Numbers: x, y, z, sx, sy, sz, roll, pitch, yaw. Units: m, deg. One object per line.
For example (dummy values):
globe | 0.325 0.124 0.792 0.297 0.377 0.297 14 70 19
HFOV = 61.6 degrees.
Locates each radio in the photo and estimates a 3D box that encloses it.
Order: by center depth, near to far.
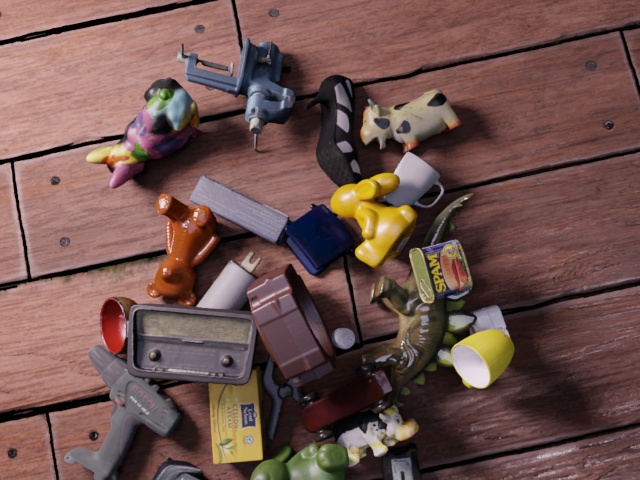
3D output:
radio | -0.230 0.189 0.982 0.230 0.073 0.131 5 88 -1

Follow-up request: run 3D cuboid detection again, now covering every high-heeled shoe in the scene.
high-heeled shoe | 0.058 -0.217 1.119 0.145 0.086 0.248 -35 104 -34

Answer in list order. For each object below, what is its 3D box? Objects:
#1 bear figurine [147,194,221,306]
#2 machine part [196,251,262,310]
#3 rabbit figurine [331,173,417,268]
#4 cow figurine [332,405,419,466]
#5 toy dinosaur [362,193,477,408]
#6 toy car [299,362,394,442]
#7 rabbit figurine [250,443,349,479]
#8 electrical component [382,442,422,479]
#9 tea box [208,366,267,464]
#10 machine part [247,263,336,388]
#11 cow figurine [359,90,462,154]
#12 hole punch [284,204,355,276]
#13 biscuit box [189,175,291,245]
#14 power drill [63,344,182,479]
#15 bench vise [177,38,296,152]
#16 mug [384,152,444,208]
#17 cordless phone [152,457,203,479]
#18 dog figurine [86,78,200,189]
bear figurine | -0.278 0.027 1.055 0.120 0.132 0.196 19 78 12
machine part | -0.195 0.128 1.063 0.079 0.079 0.243 35 84 5
rabbit figurine | 0.093 -0.052 1.038 0.173 0.162 0.122 39 42 25
cow figurine | 0.101 0.352 1.010 0.167 0.068 0.098 -33 75 24
toy dinosaur | 0.196 0.129 1.045 0.199 0.105 0.471 10 92 -5
toy car | 0.049 0.298 0.990 0.202 0.053 0.089 -35 67 22
rabbit figurine | -0.047 0.426 0.986 0.170 0.159 0.121 6 81 -17
electrical component | 0.158 0.456 1.029 0.075 0.047 0.119 -9 84 0
tea box | -0.159 0.336 1.042 0.098 0.068 0.169 -7 82 1
machine part | -0.051 0.153 0.986 0.087 0.201 0.201 -27 94 3
cow figurine | 0.172 -0.245 1.097 0.195 0.085 0.127 -24 89 1
hole punch | -0.002 -0.003 1.071 0.116 0.092 0.142 -39 80 -7
biscuit box | -0.162 -0.061 1.094 0.203 0.059 0.063 27 85 4
power drill | -0.403 0.345 1.048 0.232 0.086 0.207 32 77 3
bench vise | -0.171 -0.318 1.086 0.241 0.129 0.223 12 75 -15
mug | 0.187 -0.104 1.086 0.109 0.081 0.107 39 98 -1
cordless phone | -0.246 0.512 1.018 0.184 0.088 0.146 28 84 0
dog figurine | -0.351 -0.202 1.063 0.219 0.191 0.108 -43 90 -19
